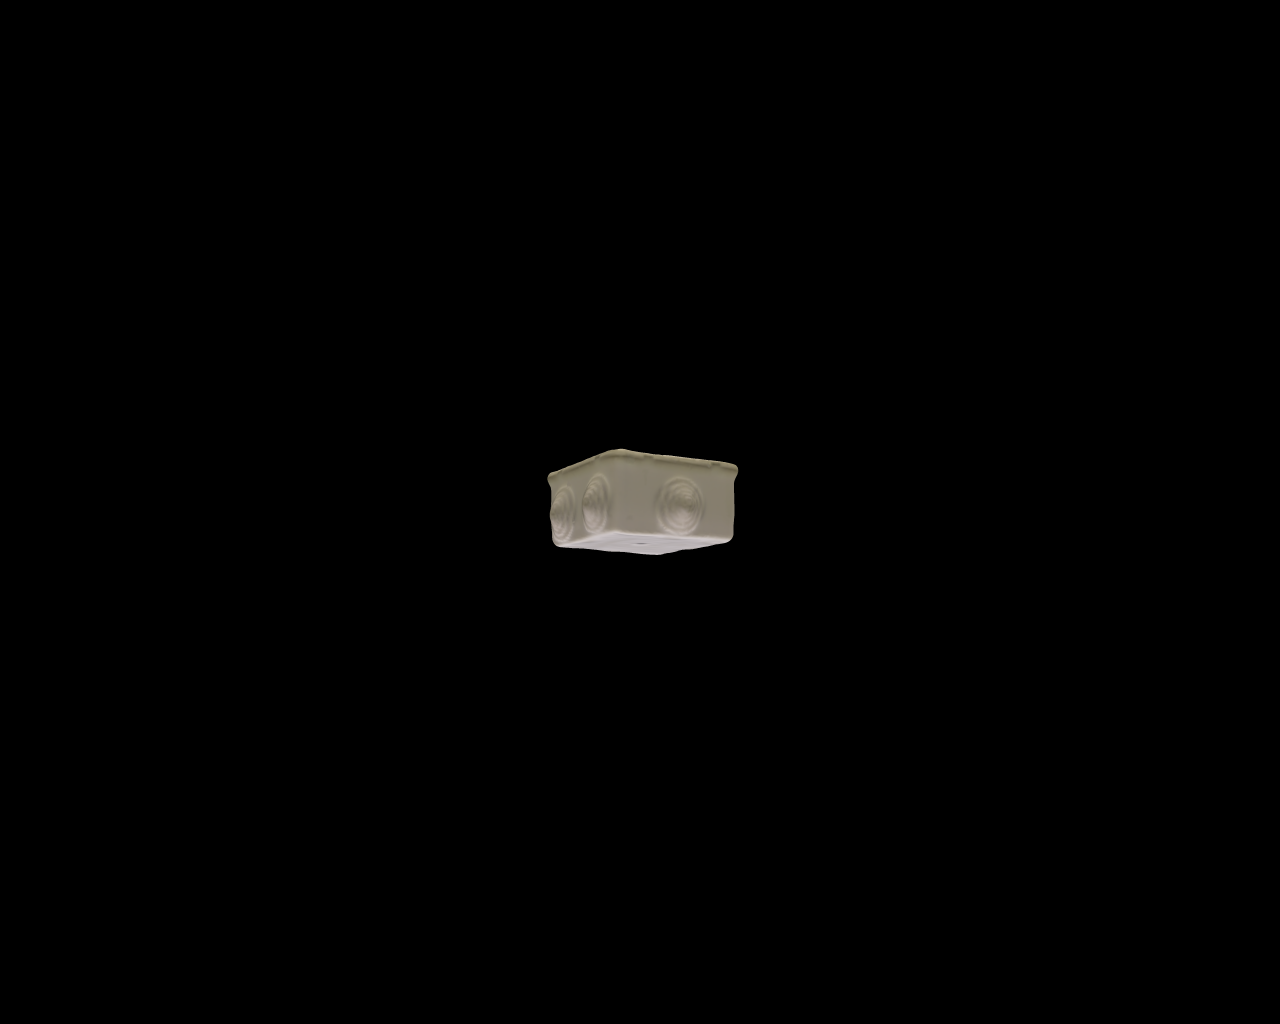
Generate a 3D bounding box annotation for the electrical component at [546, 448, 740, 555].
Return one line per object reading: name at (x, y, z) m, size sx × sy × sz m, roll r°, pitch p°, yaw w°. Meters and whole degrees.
electrical component at (0.001, -0.003, 0.650) m, size 0.100 × 0.048 × 0.099 m, roll 6°, pitch -11°, yaw -31°
